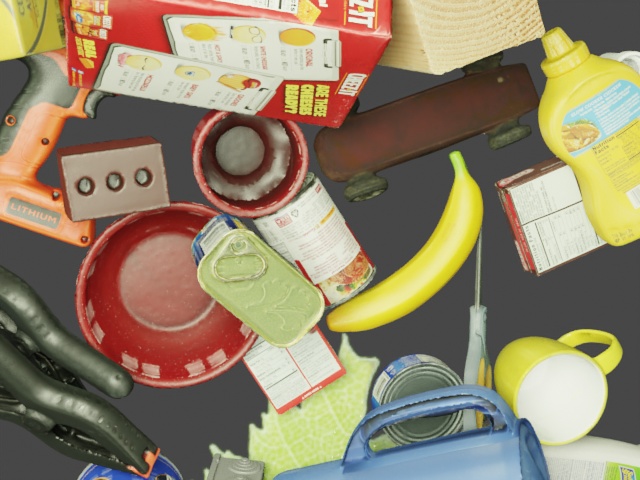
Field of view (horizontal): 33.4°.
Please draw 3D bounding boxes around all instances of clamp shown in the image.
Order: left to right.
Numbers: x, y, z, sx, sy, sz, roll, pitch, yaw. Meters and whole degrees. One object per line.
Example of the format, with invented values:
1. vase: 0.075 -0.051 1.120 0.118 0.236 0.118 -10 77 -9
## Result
1. clamp: -0.231 0.136 0.866 0.210 0.165 0.036 34 52 -17
2. clamp: -0.224 0.079 0.872 0.171 0.120 0.039 50 49 -16

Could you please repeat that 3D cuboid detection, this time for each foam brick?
1. foam brick: -0.161 -0.048 0.824 0.078 0.051 0.053 -11 105 -15

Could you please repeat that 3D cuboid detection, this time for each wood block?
1. wood block: 0.082 -0.189 0.824 0.090 0.206 0.091 -21 106 -8

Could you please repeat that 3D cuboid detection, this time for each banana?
1. banana: 0.089 0.017 0.963 0.069 0.037 0.198 37 90 5

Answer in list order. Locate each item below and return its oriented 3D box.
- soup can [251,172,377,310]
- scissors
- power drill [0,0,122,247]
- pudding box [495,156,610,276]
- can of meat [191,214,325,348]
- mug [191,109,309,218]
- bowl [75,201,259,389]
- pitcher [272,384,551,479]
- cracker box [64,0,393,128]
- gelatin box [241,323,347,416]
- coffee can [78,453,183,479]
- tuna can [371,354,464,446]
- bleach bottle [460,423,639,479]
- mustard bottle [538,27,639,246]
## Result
1. soup can: -0.006 0.001 0.919 0.068 0.068 0.102 -34 107 -3
2. scissors: 0.149 0.083 0.990 0.016 0.096 0.201 1 73 18
3. power drill: -0.191 -0.094 0.865 0.184 0.057 0.188 19 95 -12
4. pudding box: 0.227 -0.030 0.979 0.113 0.039 0.090 -23 105 -5
5. can of meat: -0.053 0.029 0.847 0.102 0.084 0.057 41 91 -18
6. mug: -0.062 -0.083 0.881 0.093 0.081 0.117 -1 102 -12
7. bowl: -0.126 0.042 0.908 0.162 0.055 0.162 -3 103 -12
8. pitcher: 0.075 0.227 0.920 0.243 0.149 0.145 -13 146 19
9. cracker box: -0.070 -0.153 0.757 0.213 0.164 0.072 7 74 -10
10. gelatin box: -0.030 0.100 0.956 0.073 0.030 0.089 -32 106 -3
11. coffee can: -0.158 0.250 0.902 0.102 0.140 0.103 -3 103 -12
12. tuna can: 0.092 0.150 0.991 0.086 0.034 0.086 -3 103 -12
13. bleach bottle: 0.251 0.239 1.032 0.250 0.068 0.102 10 99 -16
14. mustard bottle: 0.243 -0.097 0.918 0.096 0.058 0.191 -32 104 2
